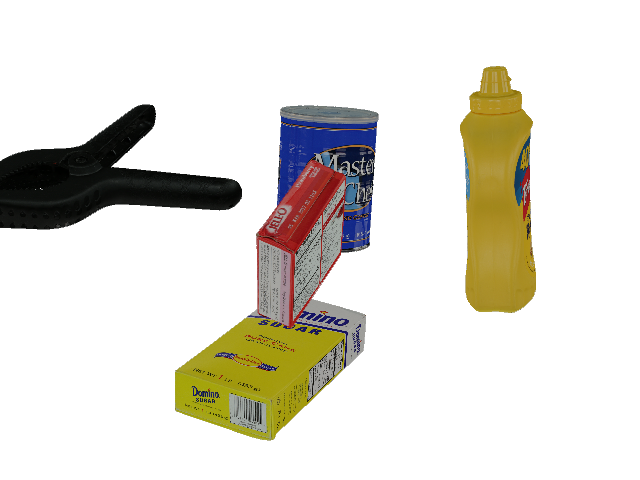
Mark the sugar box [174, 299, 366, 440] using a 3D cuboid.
[{"bbox_3d":[-0.038,0.102,0.917,0.093,0.048,0.176,14,28,23],"label":"sugar box"}]

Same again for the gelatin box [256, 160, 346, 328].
[{"bbox_3d":[-0.013,0.003,0.701,0.030,0.073,0.089,23,-35,16],"label":"gelatin box"}]

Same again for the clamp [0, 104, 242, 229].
[{"bbox_3d":[-0.177,-0.046,0.835,0.209,0.036,0.165,-22,41,-35],"label":"clamp"}]

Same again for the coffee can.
[{"bbox_3d":[0.006,-0.067,1.123,0.103,0.140,0.103,3,13,-1],"label":"coffee can"}]

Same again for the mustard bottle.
[{"bbox_3d":[0.144,-0.045,0.866,0.058,0.192,0.096,1,19,17],"label":"mustard bottle"}]
